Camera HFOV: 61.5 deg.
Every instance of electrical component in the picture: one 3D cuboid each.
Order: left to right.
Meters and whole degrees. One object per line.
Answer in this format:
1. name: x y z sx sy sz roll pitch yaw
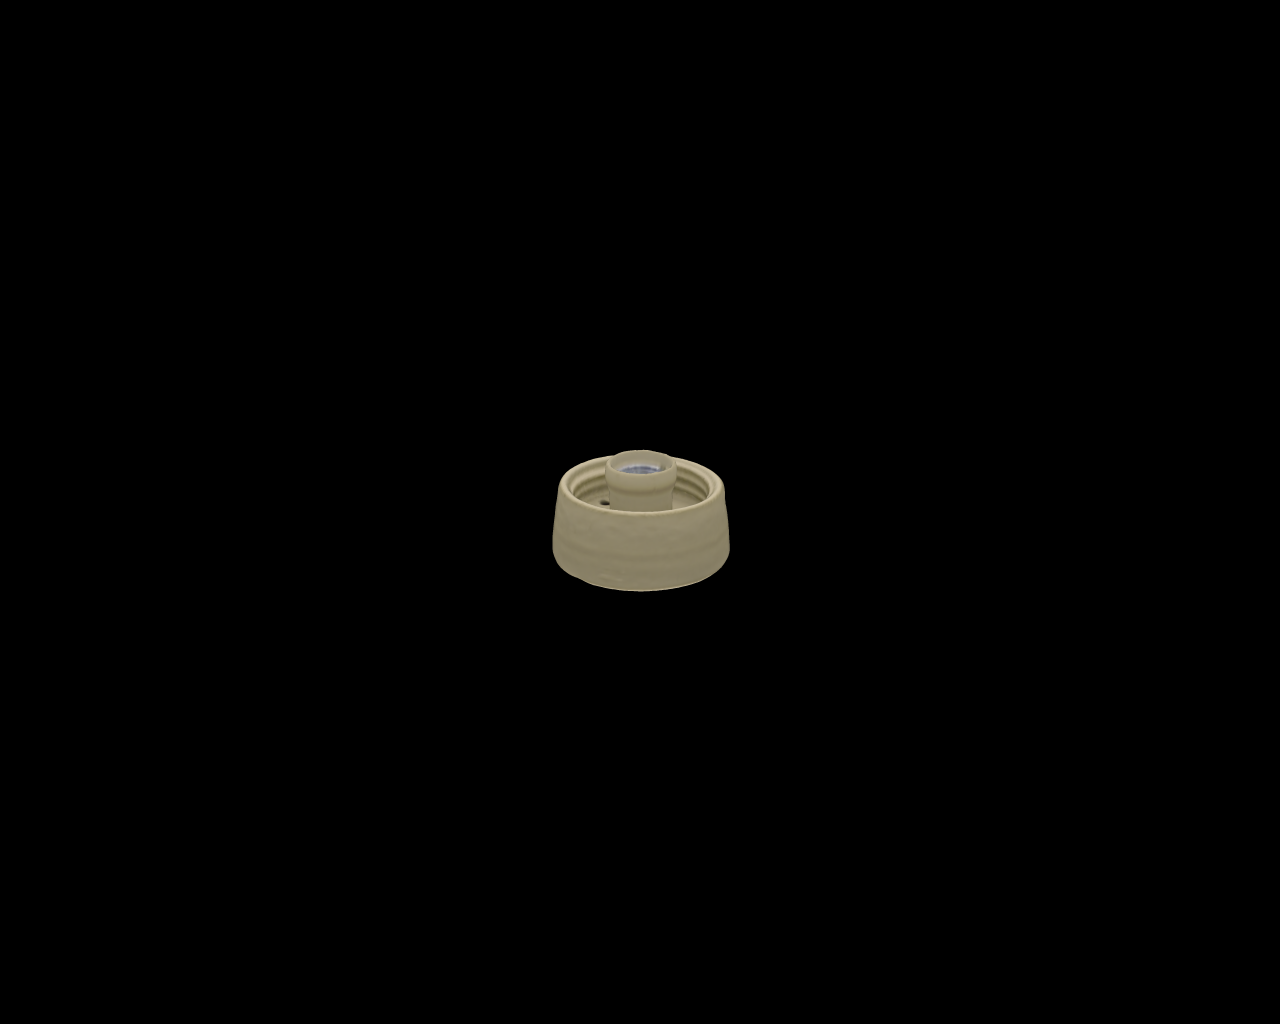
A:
1. electrical component: 0.001 -0.003 0.650 0.108 0.060 0.108 0 23 0
